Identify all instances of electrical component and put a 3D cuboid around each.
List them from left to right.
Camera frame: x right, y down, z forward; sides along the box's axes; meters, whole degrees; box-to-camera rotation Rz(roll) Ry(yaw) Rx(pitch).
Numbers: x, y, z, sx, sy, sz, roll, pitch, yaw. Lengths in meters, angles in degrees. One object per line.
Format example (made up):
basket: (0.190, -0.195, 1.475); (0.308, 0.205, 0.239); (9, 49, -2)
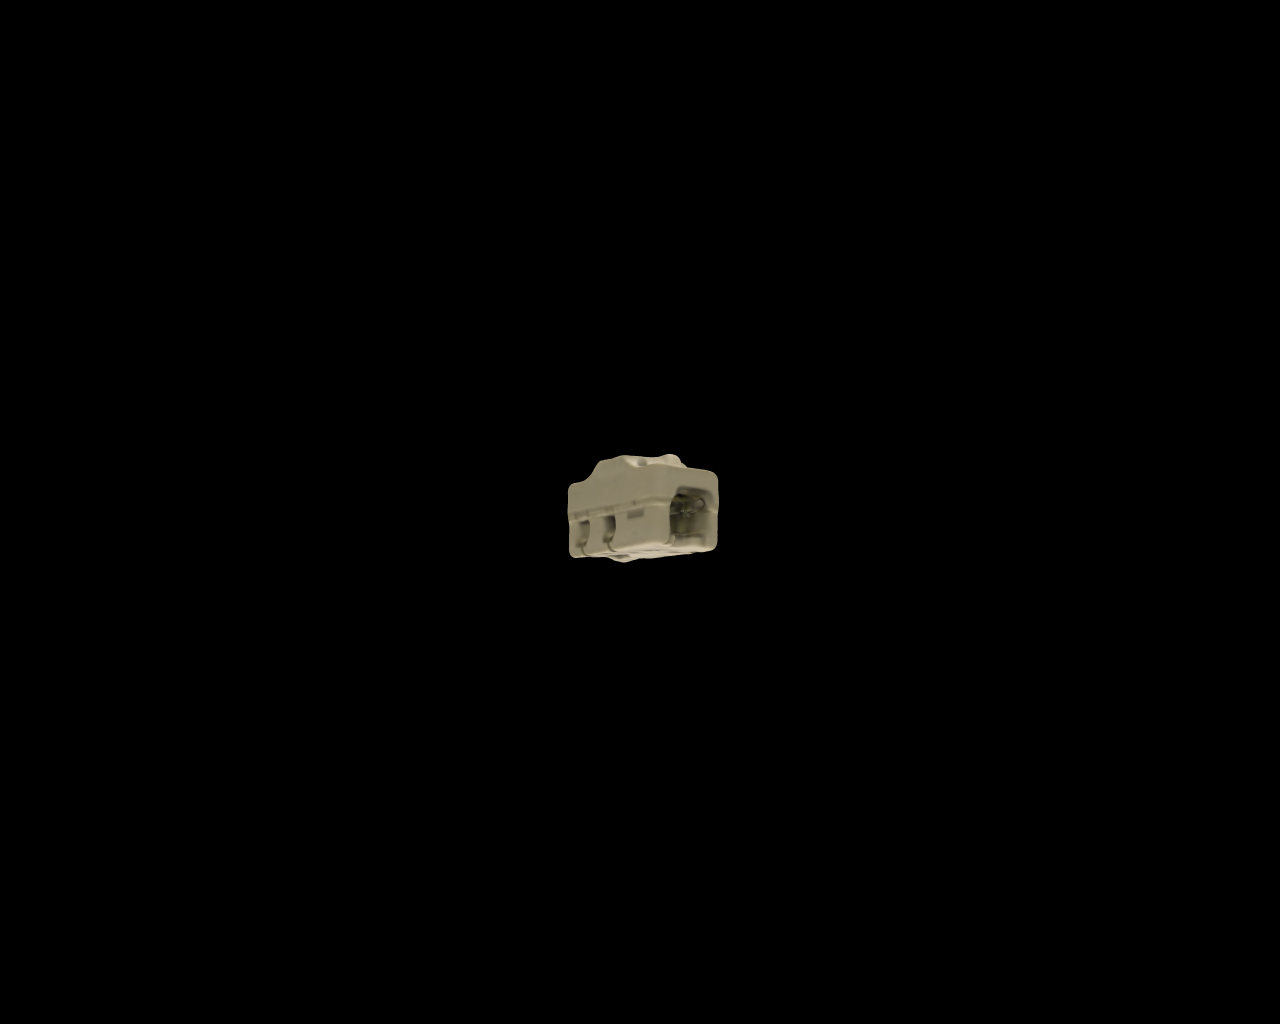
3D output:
electrical component: (0.001, -0.003, 0.650); (0.050, 0.055, 0.089); (7, -11, -39)
